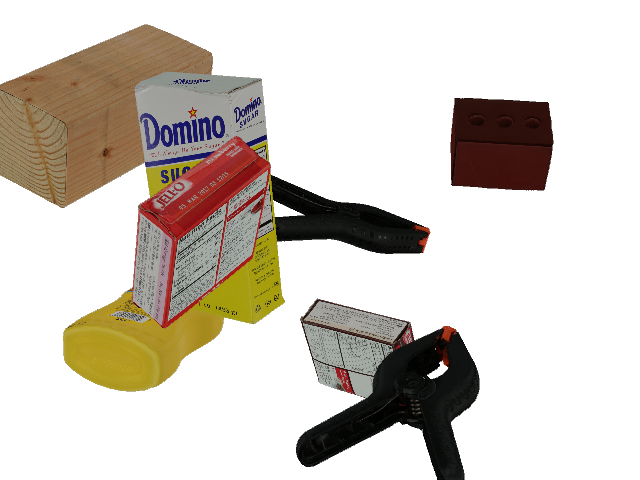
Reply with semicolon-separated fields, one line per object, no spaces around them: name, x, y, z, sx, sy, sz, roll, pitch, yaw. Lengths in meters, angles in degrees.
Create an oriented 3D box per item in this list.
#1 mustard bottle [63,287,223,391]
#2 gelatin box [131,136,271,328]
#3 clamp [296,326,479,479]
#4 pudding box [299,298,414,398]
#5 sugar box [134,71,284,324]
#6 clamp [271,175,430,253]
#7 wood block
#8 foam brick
mustard bottle;-0.142;0.071;0.966;0.096;0.058;0.191;9;20;19
gelatin box;-0.066;-0.004;0.575;0.030;0.089;0.073;38;55;17
clamp;0.075;0.122;0.770;0.120;0.039;0.171;19;40;29
pudding box;0.042;0.112;1.050;0.114;0.090;0.039;11;41;33
sugar box;-0.081;-0.032;0.786;0.093;0.176;0.048;9;28;34
clamp;0.022;-0.018;1.191;0.210;0.036;0.164;15;21;-7
wood block;-0.202;-0.124;1.014;0.090;0.091;0.205;27;38;21
foam brick;0.144;-0.077;0.856;0.078;0.053;0.051;3;-44;3
